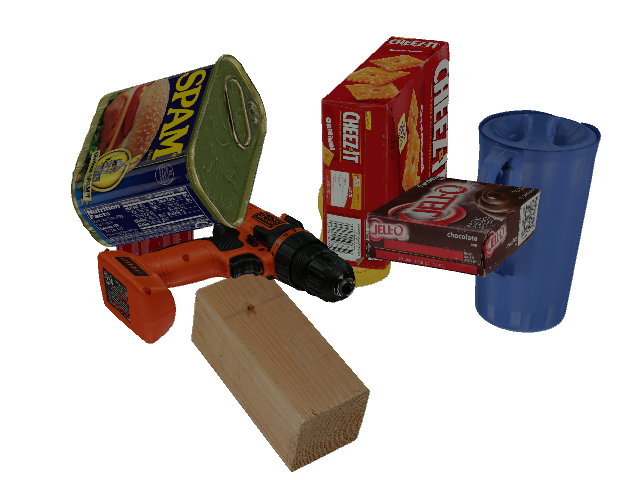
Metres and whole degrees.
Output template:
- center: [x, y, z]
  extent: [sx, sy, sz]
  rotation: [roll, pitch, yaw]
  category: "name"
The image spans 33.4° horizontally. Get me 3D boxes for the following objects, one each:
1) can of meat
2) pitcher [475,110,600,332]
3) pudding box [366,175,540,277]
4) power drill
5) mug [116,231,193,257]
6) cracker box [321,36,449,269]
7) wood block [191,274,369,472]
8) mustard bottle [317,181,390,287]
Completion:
- center: [-0.085, -0.049, 0.599]
  extent: [0.084, 0.102, 0.057]
  rotation: [-11, -44, 24]
  category: "can of meat"
- center: [0.233, -0.017, 1.224]
  extent: [0.149, 0.243, 0.145]
  rotation: [-1, 26, -5]
  category: "pitcher"
- center: [0.097, -0.013, 0.768]
  extent: [0.090, 0.039, 0.113]
  rotation: [10, 20, 28]
  category: "pudding box"
- center: [-0.086, 0.030, 0.938]
  extent: [0.187, 0.057, 0.185]
  rotation: [-17, 27, -31]
  category: "power drill"
- center: [-0.176, -0.029, 1.131]
  extent: [0.093, 0.081, 0.117]
  rotation: [-1, 28, -10]
  category: "mug"
- center: [0.068, -0.091, 1.039]
  extent: [0.072, 0.164, 0.213]
  rotation: [9, 28, 19]
  category: "cracker box"
- center: [-0.048, 0.135, 1.162]
  extent: [0.090, 0.090, 0.206]
  rotation: [-21, 51, -30]
  category: "wood block"
- center: [0.044, -0.037, 1.296]
  extent: [0.096, 0.192, 0.058]
  rotation: [-7, 29, -19]
  category: "mustard bottle"
